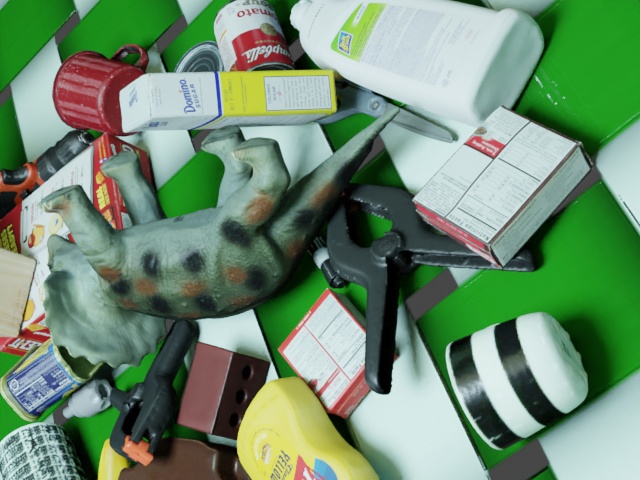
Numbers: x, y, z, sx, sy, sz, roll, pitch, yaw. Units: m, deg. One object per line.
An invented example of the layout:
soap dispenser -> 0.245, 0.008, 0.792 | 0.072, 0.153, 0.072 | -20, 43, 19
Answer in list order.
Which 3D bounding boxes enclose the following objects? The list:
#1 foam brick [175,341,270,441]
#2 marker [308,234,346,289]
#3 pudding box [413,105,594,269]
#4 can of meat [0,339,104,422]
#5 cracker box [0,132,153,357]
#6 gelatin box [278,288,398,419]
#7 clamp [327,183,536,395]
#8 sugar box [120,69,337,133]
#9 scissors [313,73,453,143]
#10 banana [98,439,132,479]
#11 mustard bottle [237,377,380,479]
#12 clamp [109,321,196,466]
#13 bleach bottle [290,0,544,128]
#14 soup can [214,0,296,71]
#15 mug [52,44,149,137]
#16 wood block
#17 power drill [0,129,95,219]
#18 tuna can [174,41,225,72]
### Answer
foam brick -> -0.088, 0.139, 0.972 | 0.051, 0.052, 0.078 | 6, 78, 42
marker -> -0.006, 0.001, 0.981 | 0.020, 0.020, 0.121 | -47, 49, 16
pudding box -> 0.142, -0.044, 0.838 | 0.113, 0.039, 0.090 | -48, 47, -6
can of meat -> -0.268, 0.129, 1.105 | 0.084, 0.057, 0.102 | -34, 10, 22
cracker box -> -0.270, 0.010, 1.171 | 0.214, 0.072, 0.164 | -35, 52, 26
gelatin box -> 0.015, 0.097, 0.915 | 0.073, 0.030, 0.089 | -52, 49, 11
clamp -> 0.073, 0.010, 0.890 | 0.164, 0.036, 0.210 | -35, 46, 7
sugar box -> -0.083, -0.126, 0.964 | 0.093, 0.176, 0.048 | 174, 93, -64
scissors -> 0.055, -0.141, 0.988 | 0.202, 0.016, 0.096 | 10, 80, 43
banana -> -0.220, 0.289, 1.020 | 0.198, 0.069, 0.037 | -60, 5, -3
mustard bottle -> 0.005, 0.204, 0.856 | 0.192, 0.058, 0.096 | 46, 124, 40
clamp -> -0.170, 0.157, 1.007 | 0.120, 0.039, 0.171 | -49, 15, 26
bleach bottle -> 0.069, -0.179, 0.947 | 0.251, 0.068, 0.102 | 29, 90, 41
soup can -> -0.065, -0.188, 1.075 | 0.069, 0.068, 0.102 | -36, 52, 24
mug -> -0.234, -0.172, 1.208 | 0.082, 0.093, 0.117 | 18, 68, 39
wood block -> -0.410, 0.034, 1.092 | 0.091, 0.205, 0.090 | -3, 71, 43
power drill -> -0.363, -0.072, 1.196 | 0.185, 0.187, 0.057 | -40, 60, 36
tuna can -> -0.120, -0.168, 1.139 | 0.086, 0.033, 0.086 | -16, 63, 35
